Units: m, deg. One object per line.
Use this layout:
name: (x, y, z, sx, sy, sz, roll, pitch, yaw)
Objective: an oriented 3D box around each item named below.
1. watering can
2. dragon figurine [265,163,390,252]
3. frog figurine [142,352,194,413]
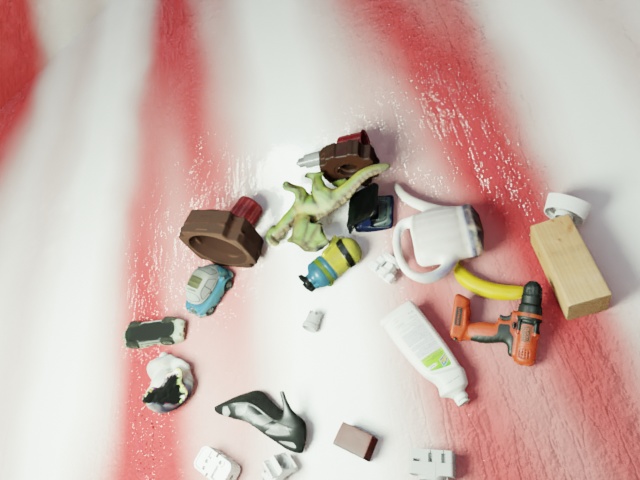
watering can: (0.293, -0.042, 1.317, 0.223, 0.102, 0.356, -11, 47, 15)
dragon figurine: (0.004, -0.071, 1.420, 0.407, 0.120, 0.248, -15, 55, 32)
frog figurine: (-0.403, 0.372, 1.356, 0.138, 0.121, 0.160, -58, 21, -7)
